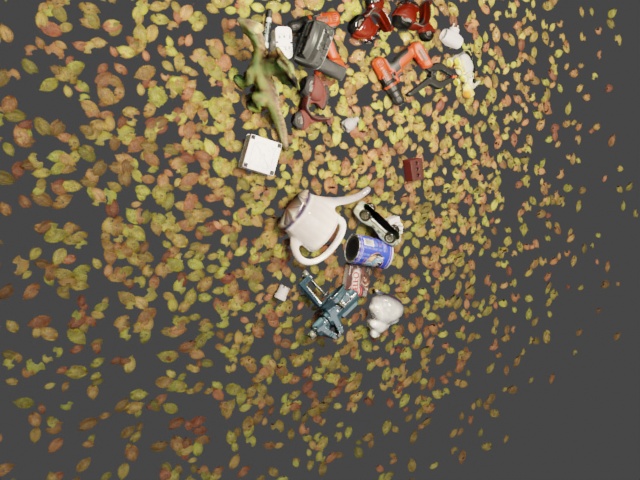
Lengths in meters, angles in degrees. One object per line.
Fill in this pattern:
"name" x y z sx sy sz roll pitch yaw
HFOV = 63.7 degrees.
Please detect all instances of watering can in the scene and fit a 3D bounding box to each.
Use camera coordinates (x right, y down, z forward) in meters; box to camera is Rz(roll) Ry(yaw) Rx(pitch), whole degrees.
"watering can" 0.005 -0.085 1.698 0.222 0.104 0.350 38 81 -23

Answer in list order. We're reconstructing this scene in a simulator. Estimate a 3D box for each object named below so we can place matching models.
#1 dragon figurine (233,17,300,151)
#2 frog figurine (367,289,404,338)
"dragon figurine" -0.138 -0.459 1.523 0.123 0.243 0.406 -35 107 -21
"frog figurine" 0.223 0.271 1.833 0.135 0.123 0.161 38 68 -43
